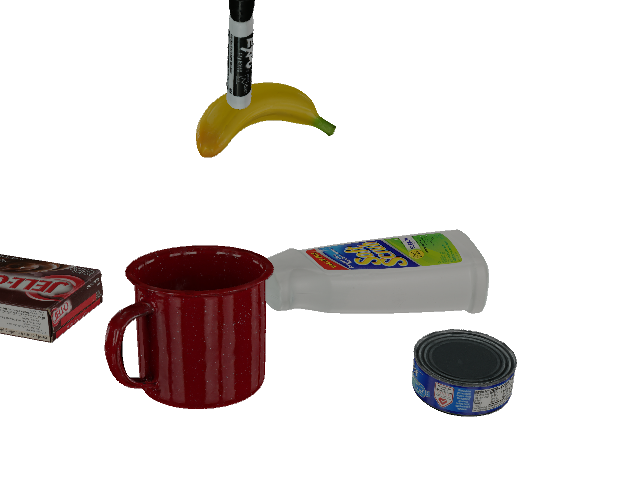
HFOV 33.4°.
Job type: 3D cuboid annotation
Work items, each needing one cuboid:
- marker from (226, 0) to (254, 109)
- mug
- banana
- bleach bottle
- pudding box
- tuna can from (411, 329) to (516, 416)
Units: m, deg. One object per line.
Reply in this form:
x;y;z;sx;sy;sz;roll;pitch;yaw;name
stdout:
-0.057;-0.139;0.765;0.020;0.020;0.121;0;-32;-5;marker
-0.084;0.058;0.675;0.093;0.081;0.117;16;23;40;mug
-0.061;-0.121;1.029;0.070;0.037;0.197;42;35;23;banana
0.041;0.041;1.116;0.250;0.068;0.102;-5;30;-13;bleach bottle
-0.267;0.050;0.960;0.114;0.039;0.090;6;21;18;pudding box
0.120;0.111;0.896;0.086;0.034;0.086;2;26;-1;tuna can
